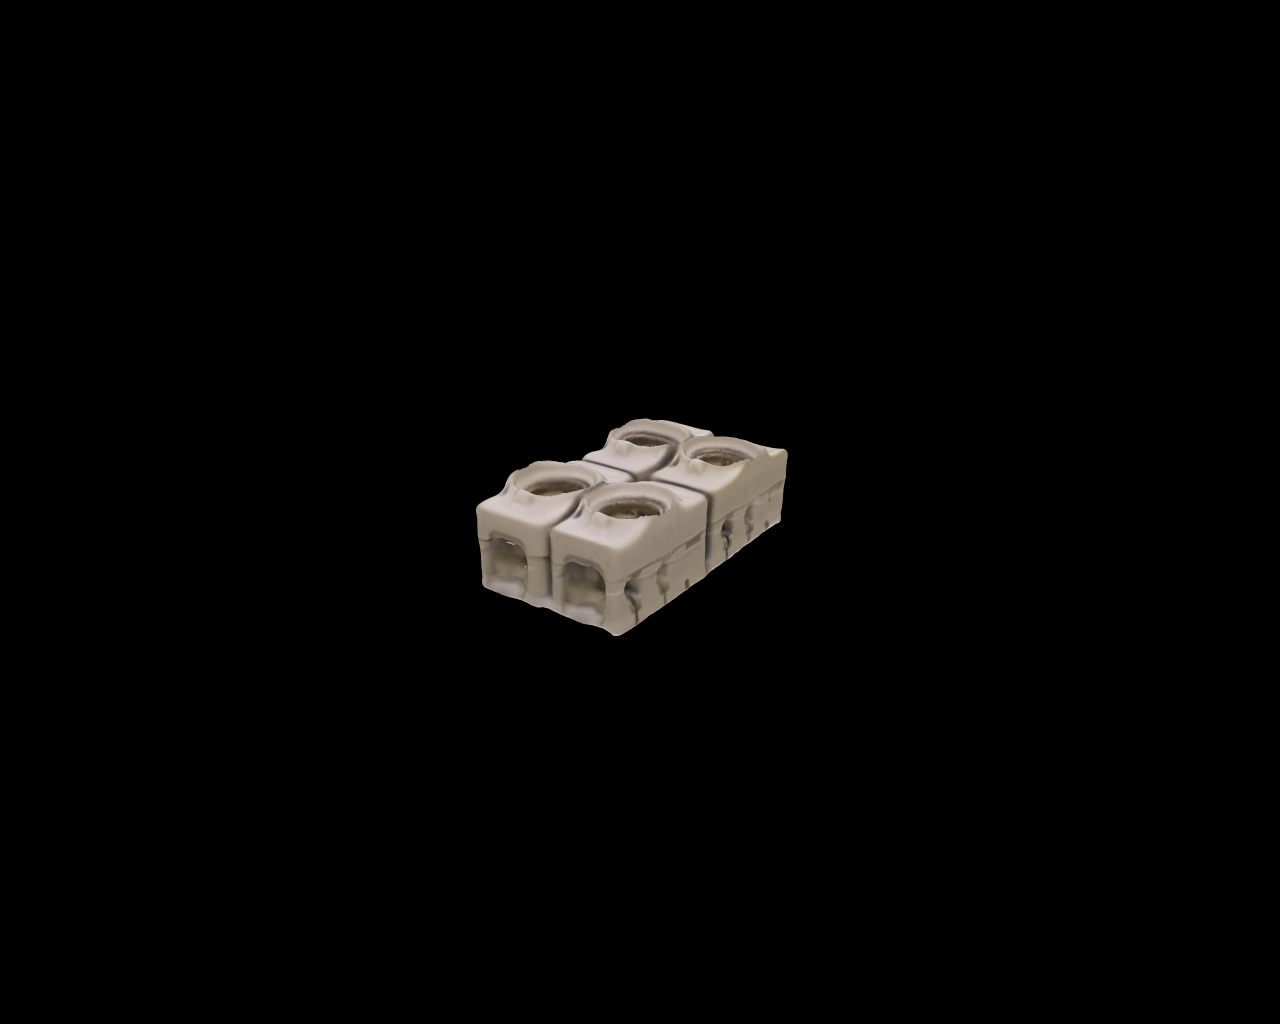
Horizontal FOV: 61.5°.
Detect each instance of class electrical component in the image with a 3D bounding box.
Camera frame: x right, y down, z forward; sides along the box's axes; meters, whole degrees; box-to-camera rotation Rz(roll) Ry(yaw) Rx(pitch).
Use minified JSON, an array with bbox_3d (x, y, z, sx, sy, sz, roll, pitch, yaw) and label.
[{"bbox_3d":[0.001,-0.003,0.650,0.105,0.060,0.186,17,29,32],"label":"electrical component"}]
